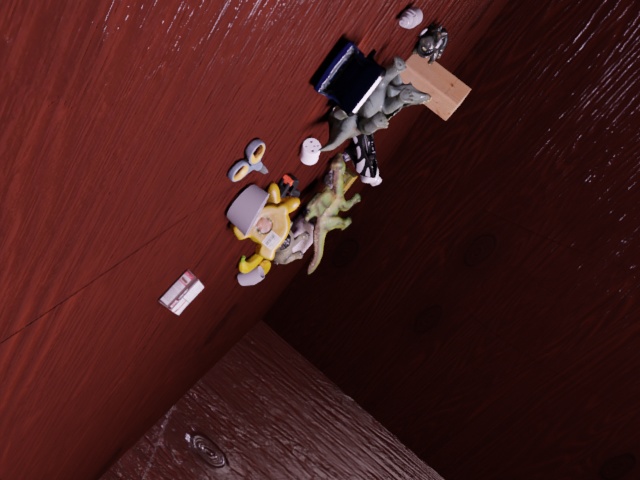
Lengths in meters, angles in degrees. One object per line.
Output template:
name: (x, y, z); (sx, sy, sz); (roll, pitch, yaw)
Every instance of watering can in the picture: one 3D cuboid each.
watering can: (-0.065, -0.022, 1.934); (0.222, 0.104, 0.349); (-52, 175, 12)

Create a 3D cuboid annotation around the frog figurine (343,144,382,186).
frog figurine: (0.166, -0.272, 1.818); (0.124, 0.160, 0.136); (-50, 175, -13)

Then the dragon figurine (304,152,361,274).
dragon figurine: (0.005, -0.084, 1.677); (0.241, 0.123, 0.411); (26, 86, -61)
